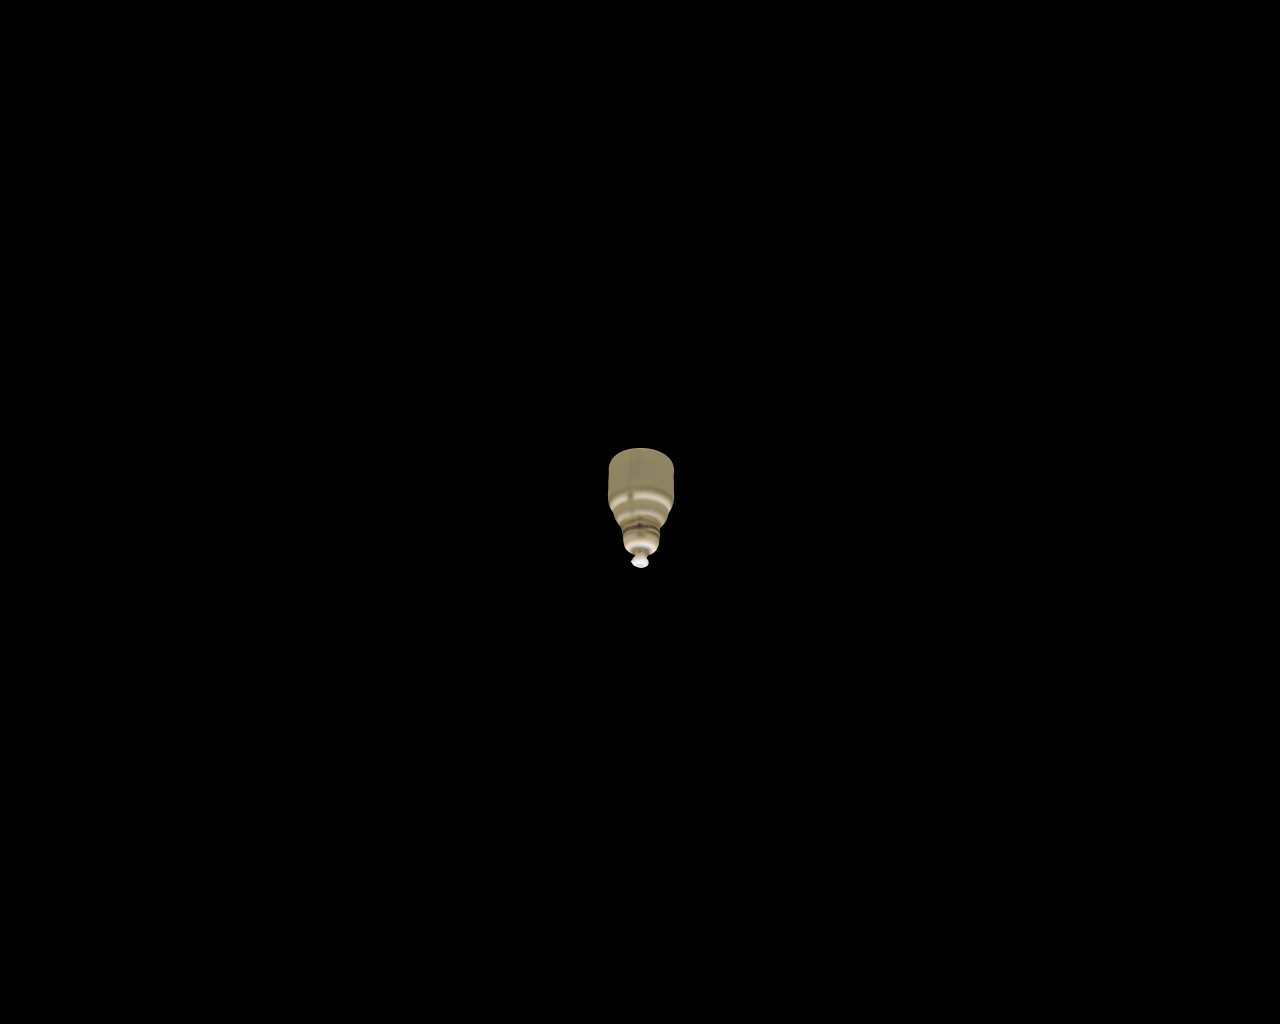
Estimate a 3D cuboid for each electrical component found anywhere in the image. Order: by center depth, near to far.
[{"bbox_3d":[0.001,-0.003,0.650,0.040,0.078,0.040,0,-29,0],"label":"electrical component"}]
